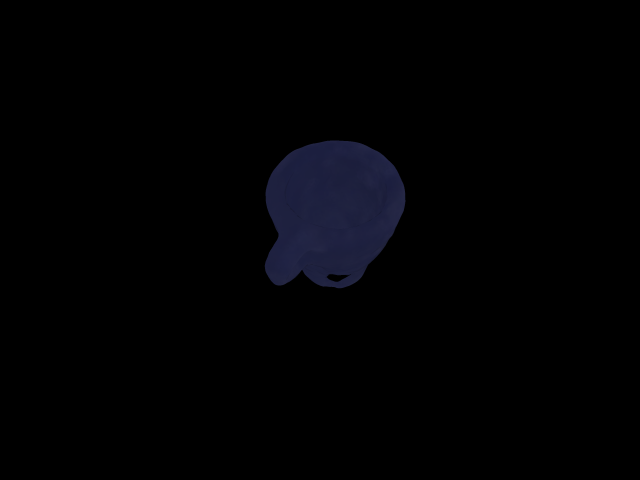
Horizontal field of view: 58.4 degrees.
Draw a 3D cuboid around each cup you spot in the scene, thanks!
[{"bbox_3d":[0.004,0.001,0.400,0.091,0.095,0.118,27,58,18],"label":"cup"}]
